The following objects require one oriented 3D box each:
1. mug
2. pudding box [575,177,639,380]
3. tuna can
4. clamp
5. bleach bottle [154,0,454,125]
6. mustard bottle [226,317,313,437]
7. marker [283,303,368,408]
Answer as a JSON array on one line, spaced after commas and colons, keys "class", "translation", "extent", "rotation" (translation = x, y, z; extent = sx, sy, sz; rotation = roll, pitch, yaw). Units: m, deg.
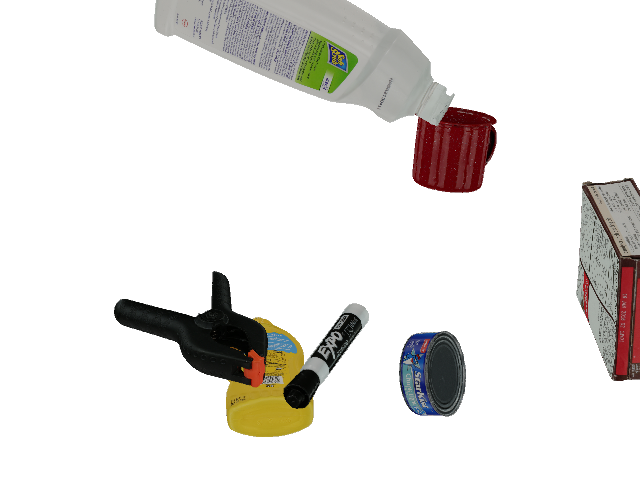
[{"class": "mug", "translation": [0.158, -0.105, 1.227], "extent": [0.117, 0.081, 0.093], "rotation": [-11, 25, -40]}, {"class": "pudding box", "translation": [0.195, 0.023, 0.687], "extent": [0.039, 0.090, 0.113], "rotation": [-3, 27, 1]}, {"class": "tuna can", "translation": [0.114, 0.135, 1.085], "extent": [0.034, 0.086, 0.086], "rotation": [-5, -3, 33]}, {"class": "clamp", "translation": [-0.096, 0.078, 0.988], "extent": [0.120, 0.039, 0.172], "rotation": [-29, 43, -36]}, {"class": "bleach bottle", "translation": [-0.011, -0.160, 0.868], "extent": [0.251, 0.068, 0.103], "rotation": [29, -35, 5]}, {"class": "mustard bottle", "translation": [-0.066, 0.148, 1.243], "extent": [0.096, 0.058, 0.191], "rotation": [-4, 30, -6]}, {"class": "marker", "translation": [0.004, 0.078, 0.727], "extent": [0.020, 0.020, 0.121], "rotation": [0, 24, 24]}]
